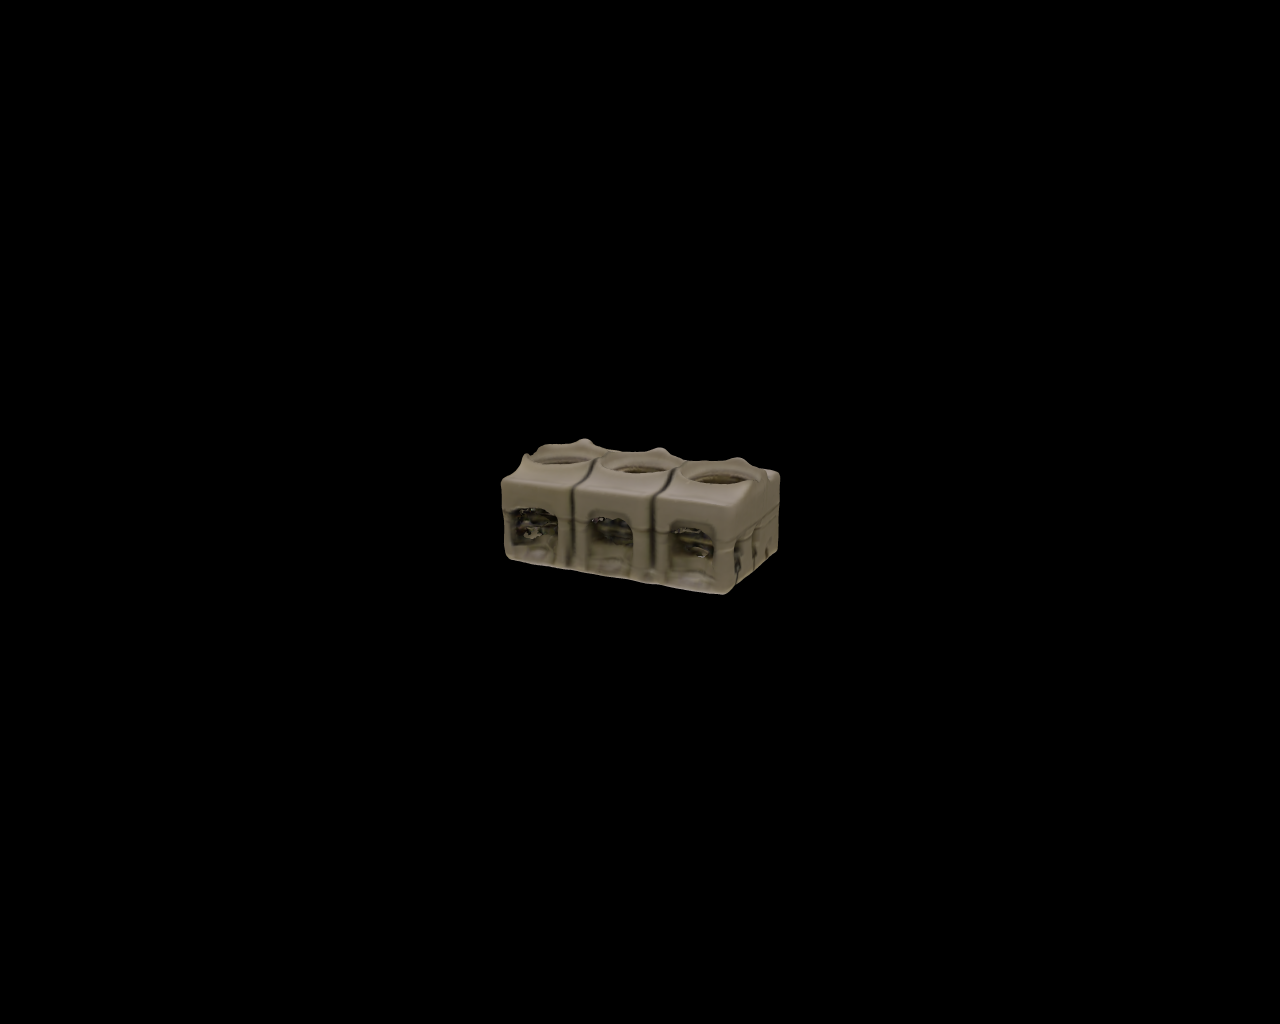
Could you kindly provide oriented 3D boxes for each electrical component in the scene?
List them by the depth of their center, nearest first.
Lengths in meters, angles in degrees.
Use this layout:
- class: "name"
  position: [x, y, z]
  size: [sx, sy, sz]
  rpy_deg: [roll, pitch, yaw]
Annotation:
- class: "electrical component"
  position: [0.001, -0.003, 0.650]
  size: [0.150, 0.061, 0.090]
  rpy_deg: [8, 20, 24]
